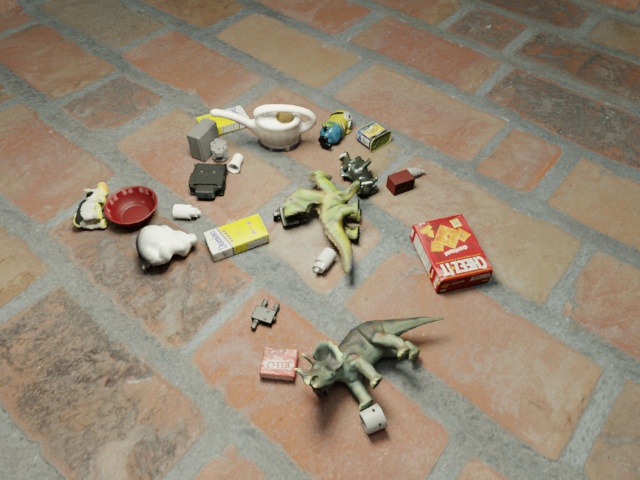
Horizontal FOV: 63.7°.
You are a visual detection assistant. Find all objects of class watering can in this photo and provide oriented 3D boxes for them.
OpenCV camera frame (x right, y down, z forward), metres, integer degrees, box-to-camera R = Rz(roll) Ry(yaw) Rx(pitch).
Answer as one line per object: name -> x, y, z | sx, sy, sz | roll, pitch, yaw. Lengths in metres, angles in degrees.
watering can -> -0.186, -0.393, 1.762 | 0.348, 0.220, 0.106 | -1, 69, -1

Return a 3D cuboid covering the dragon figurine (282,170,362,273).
dragon figurine -> 0.005, -0.079, 1.562 | 0.243, 0.119, 0.421 | 6, 46, 7

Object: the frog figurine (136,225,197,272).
frog figurine -> -0.440, 0.009, 1.485 | 0.159, 0.120, 0.140 | -15, 31, 1
